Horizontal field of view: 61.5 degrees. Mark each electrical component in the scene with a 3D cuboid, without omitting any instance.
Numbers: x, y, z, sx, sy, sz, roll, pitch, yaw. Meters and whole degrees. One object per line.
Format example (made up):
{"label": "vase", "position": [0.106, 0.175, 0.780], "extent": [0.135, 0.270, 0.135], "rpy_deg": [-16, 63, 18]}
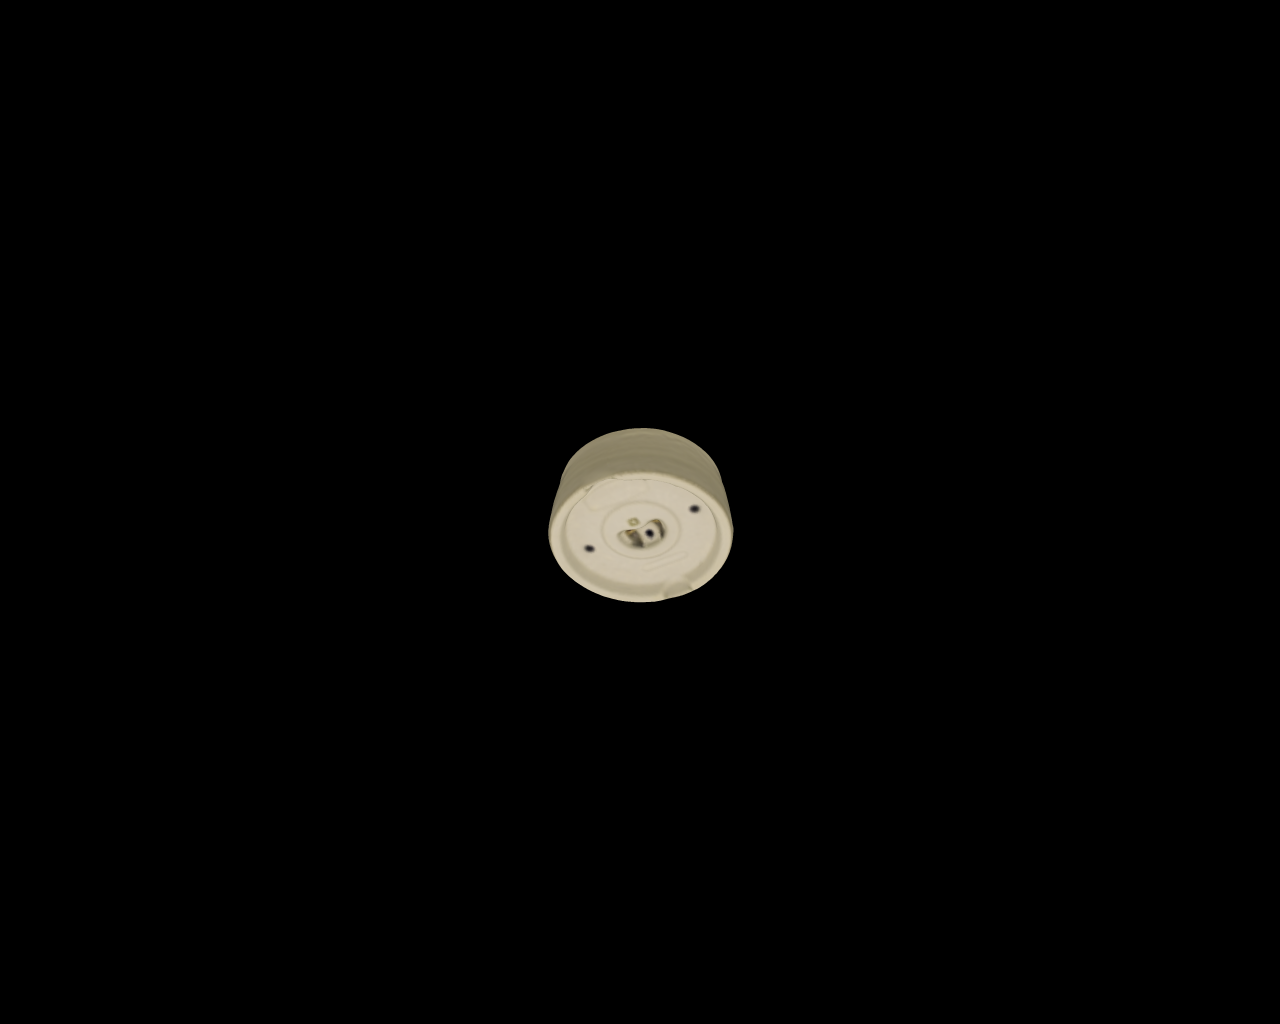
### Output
{"label": "electrical component", "position": [0.001, -0.003, 0.650], "extent": [0.108, 0.108, 0.060], "rpy_deg": [0, 42, 0]}
